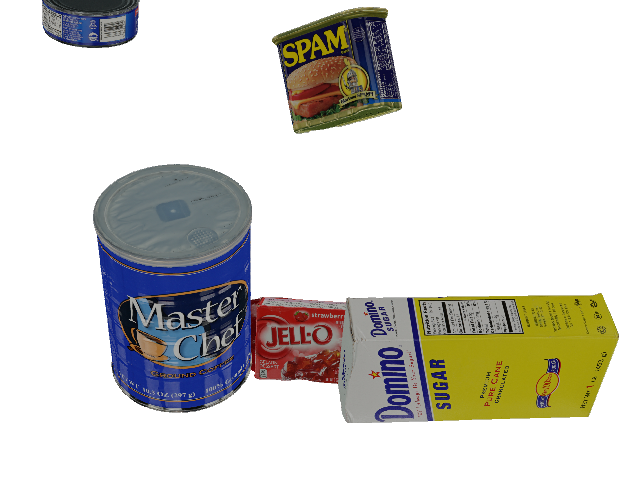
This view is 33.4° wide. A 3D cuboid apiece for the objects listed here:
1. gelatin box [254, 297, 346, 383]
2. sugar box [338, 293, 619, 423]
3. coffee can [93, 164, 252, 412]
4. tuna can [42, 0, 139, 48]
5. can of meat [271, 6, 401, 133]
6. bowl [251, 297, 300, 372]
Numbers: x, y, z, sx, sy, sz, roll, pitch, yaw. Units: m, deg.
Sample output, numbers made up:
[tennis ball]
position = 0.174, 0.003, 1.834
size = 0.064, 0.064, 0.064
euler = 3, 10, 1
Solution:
[gelatin box]
position = -0.016, 0.094, 0.998
size = 0.089, 0.073, 0.030
euler = 3, 14, 5
[sugar box]
position = 0.103, 0.082, 0.725
size = 0.176, 0.093, 0.048
euler = -3, 45, -6
[coffee can]
position = -0.098, 0.033, 0.735
size = 0.103, 0.140, 0.103
euler = 2, 39, -1
[tuna can]
position = -0.205, -0.203, 0.954
size = 0.086, 0.034, 0.086
euler = 5, 32, -4
[can of meat]
position = 0.015, -0.141, 0.900
size = 0.102, 0.084, 0.057
euler = -11, 0, 38
[bowl]
position = -0.048, 0.132, 1.363
size = 0.162, 0.055, 0.162
euler = 5, 23, -2
